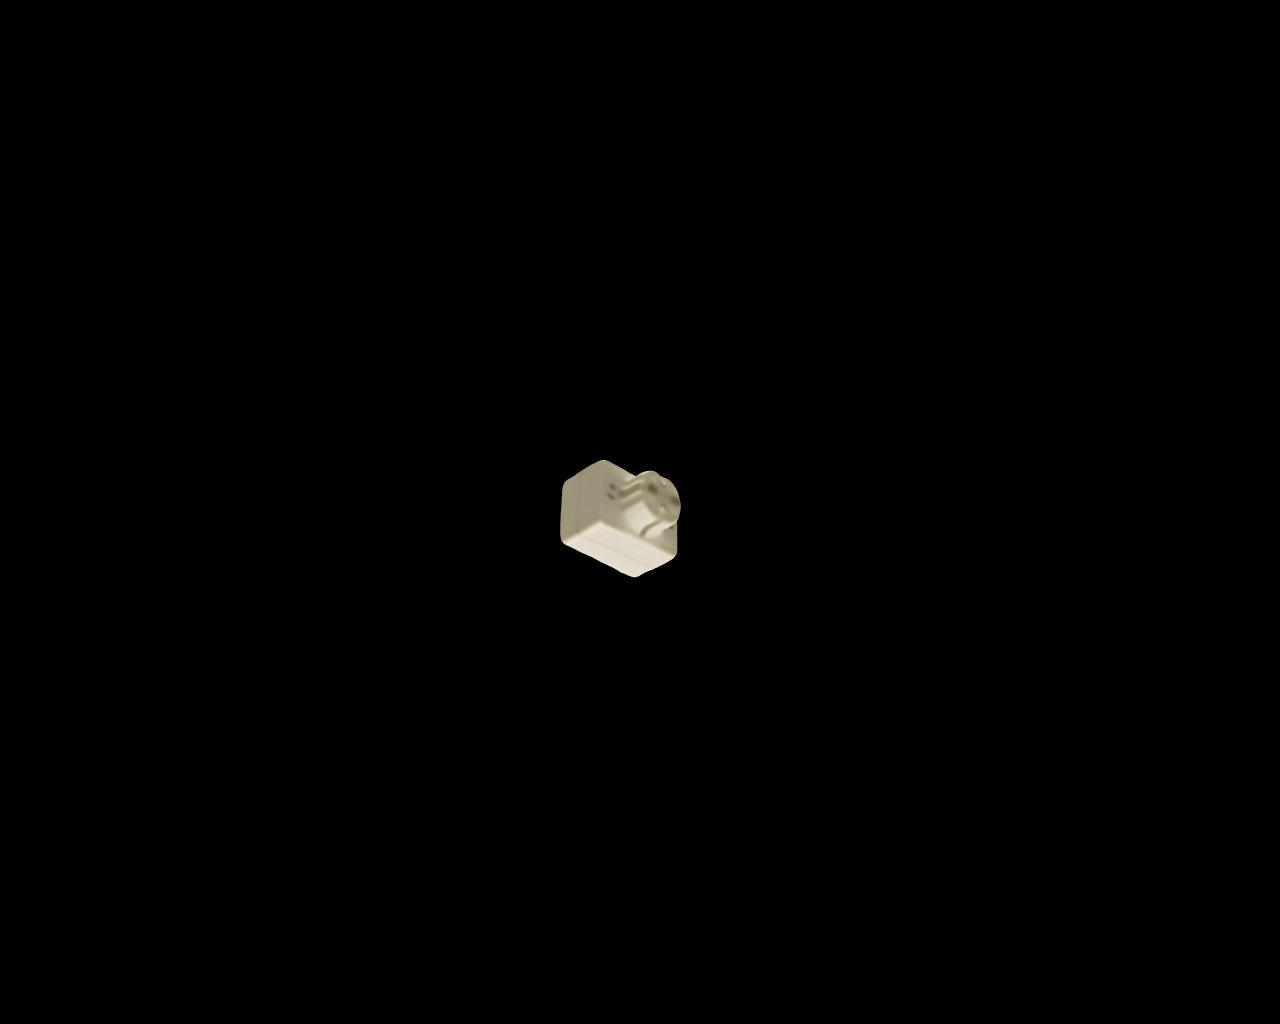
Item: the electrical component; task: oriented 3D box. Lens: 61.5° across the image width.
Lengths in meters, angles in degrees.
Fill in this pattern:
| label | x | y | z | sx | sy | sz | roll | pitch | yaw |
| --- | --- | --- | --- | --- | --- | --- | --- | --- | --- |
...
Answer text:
| label | x | y | z | sx | sy | sz | roll | pitch | yaw |
| --- | --- | --- | --- | --- | --- | --- | --- | --- | --- |
| electrical component | 0.001 | -0.003 | 0.650 | 0.065 | 0.047 | 0.076 | 27 | -42 | -36 |
